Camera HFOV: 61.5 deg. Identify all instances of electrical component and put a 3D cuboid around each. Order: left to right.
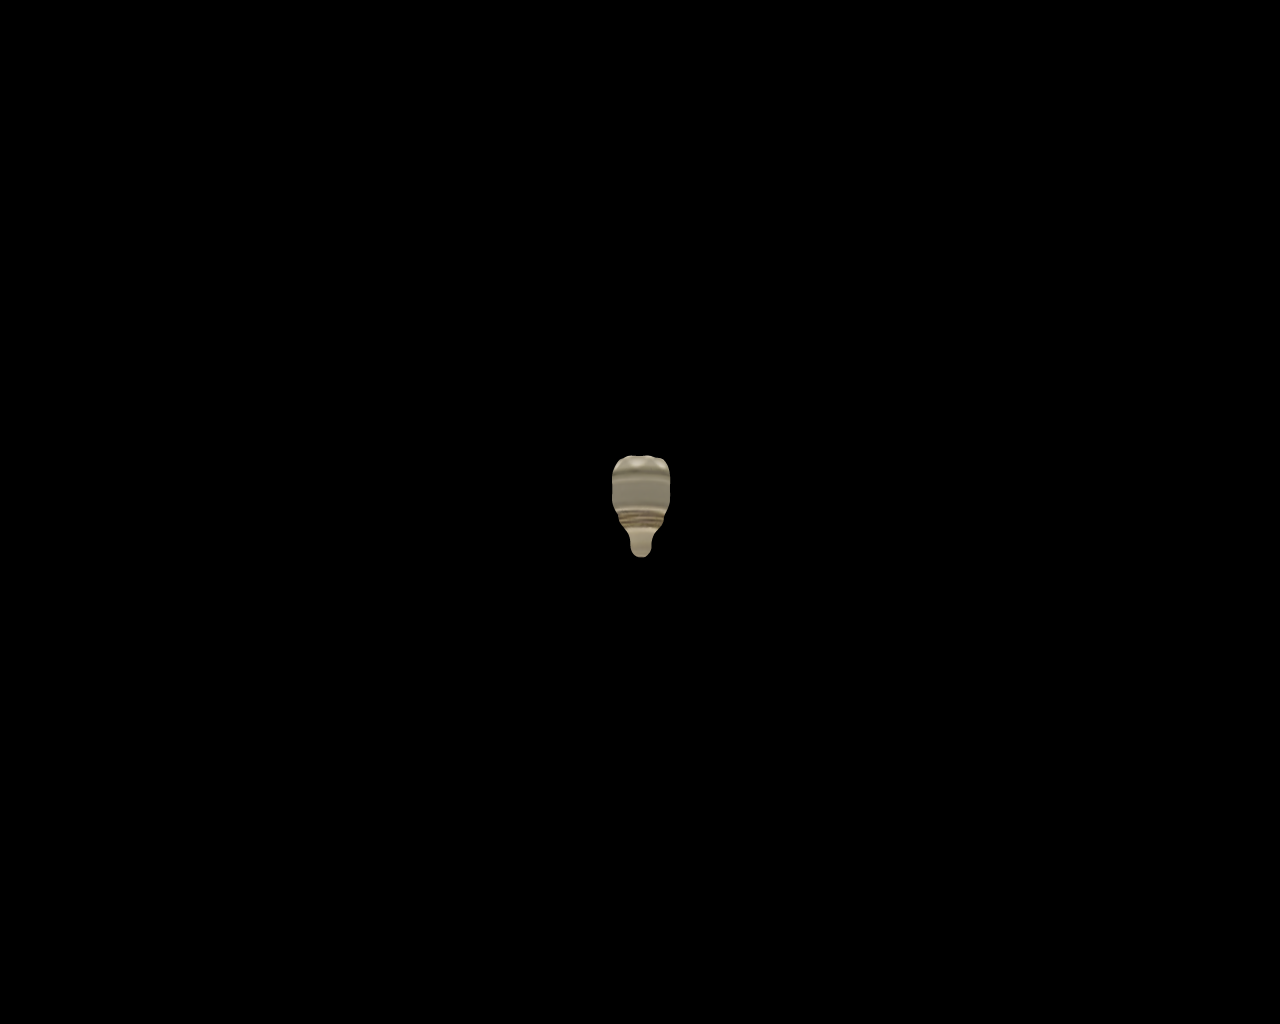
[{"bbox_3d":[0.001,-0.003,0.650,0.035,0.061,0.035,0,-7,0],"label":"electrical component"}]
